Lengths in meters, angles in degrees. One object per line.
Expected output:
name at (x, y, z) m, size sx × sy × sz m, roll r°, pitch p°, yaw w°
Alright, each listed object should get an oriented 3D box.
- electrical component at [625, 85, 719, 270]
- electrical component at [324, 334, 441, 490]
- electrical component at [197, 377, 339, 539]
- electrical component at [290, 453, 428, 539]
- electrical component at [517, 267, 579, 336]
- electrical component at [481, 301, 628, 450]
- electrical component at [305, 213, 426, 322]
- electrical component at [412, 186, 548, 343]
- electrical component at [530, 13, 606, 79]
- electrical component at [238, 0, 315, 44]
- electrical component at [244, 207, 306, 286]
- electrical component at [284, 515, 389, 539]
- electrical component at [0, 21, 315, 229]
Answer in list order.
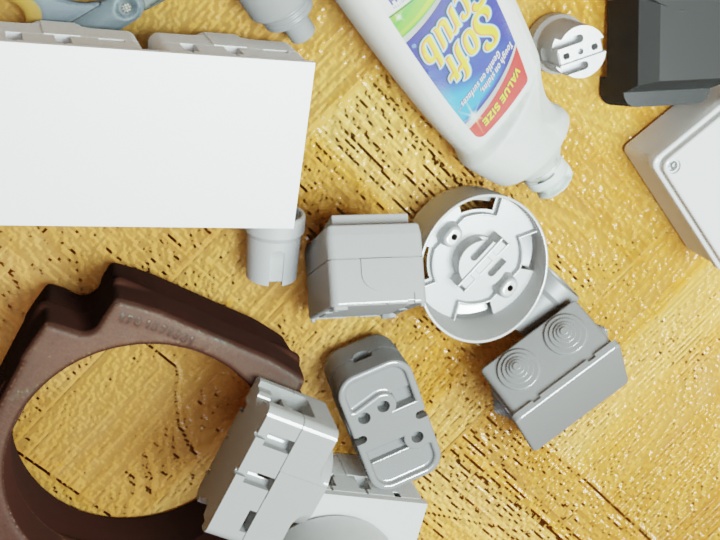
electrical component at (0.265, -0.076, 0.766) m, size 0.109 × 0.056 × 0.108 m, roll -39°, pitch 114°, yaw 1°
electrical component at (0.014, 0.097, 0.759) m, size 0.054 × 0.059 × 0.095 m, roll -23°, pitch 113°, yaw -6°
electrical component at (-0.054, 0.121, 0.662) m, size 0.056 × 0.050 × 0.089 m, roll 24°, pitch 102°, yaw -21°
electrical component at (-0.019, 0.217, 0.792) m, size 0.089 × 0.061 × 0.150 m, roll 10°, pitch 106°, yaw -18°
electrical component at (0.128, 0.023, 0.775) m, size 0.040 × 0.040 × 0.046 m, roll 39°, pitch 101°, yaw -24°
electrical component at (0.140, 0.076, 0.771) m, size 0.100 × 0.048 × 0.099 m, roll -37°, pitch 152°, yaw 0°
electrical component at (0.000, 0.000, 0.711) m, size 0.062 × 0.096 × 0.061 m, roll -2°, pitch 82°, yaw -14°
electrical component at (0.079, -0.007, 0.737) m, size 0.099 × 0.064 × 0.099 m, roll -5°, pitch 110°, yaw -13°
electrical component at (0.137, -0.147, 0.712) m, size 0.040 × 0.046 × 0.040 m, roll -5°, pitch 110°, yaw -13°
electrical component at (-0.049, -0.166, 0.658) m, size 0.043 × 0.043 × 0.062 m, roll -37°, pitch 133°, yaw 0°
electrical component at (-0.057, -0.017, 0.711) m, size 0.040 × 0.040 × 0.046 m, roll -1°, pitch 116°, yaw -15°
electrical component at (-0.017, 0.229, 0.728) m, size 0.108 × 0.060 × 0.108 m, roll -5°, pitch 110°, yaw -13°
electrical component at (-0.130, -0.086, 0.642) m, size 0.186 × 0.060 × 0.105 m, roll 0°, pitch 115°, yaw -21°
